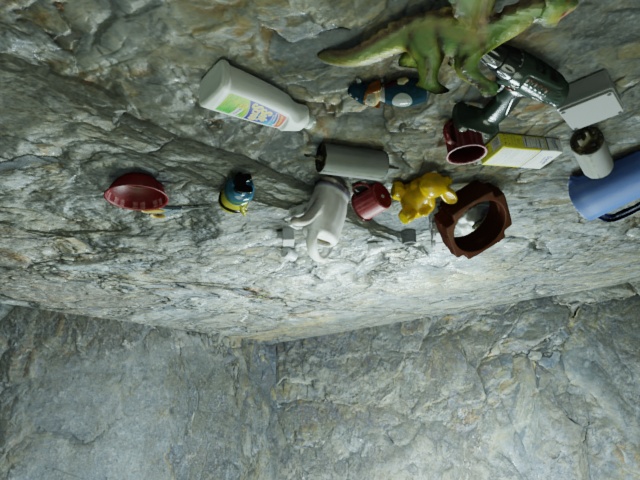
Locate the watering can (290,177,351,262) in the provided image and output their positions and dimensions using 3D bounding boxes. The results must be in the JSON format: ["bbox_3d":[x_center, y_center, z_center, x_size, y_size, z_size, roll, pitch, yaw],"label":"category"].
[{"bbox_3d":[0.004,-0.069,1.372,0.104,0.227,0.342,10,-17,16],"label":"watering can"}]

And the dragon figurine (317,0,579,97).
[{"bbox_3d":[0.187,-0.359,0.822,0.410,0.125,0.237,8,-38,10],"label":"dragon figurine"}]

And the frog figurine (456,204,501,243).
[{"bbox_3d":[0.509,-0.065,1.677,0.137,0.121,0.161,5,13,-20],"label":"frog figurine"}]
